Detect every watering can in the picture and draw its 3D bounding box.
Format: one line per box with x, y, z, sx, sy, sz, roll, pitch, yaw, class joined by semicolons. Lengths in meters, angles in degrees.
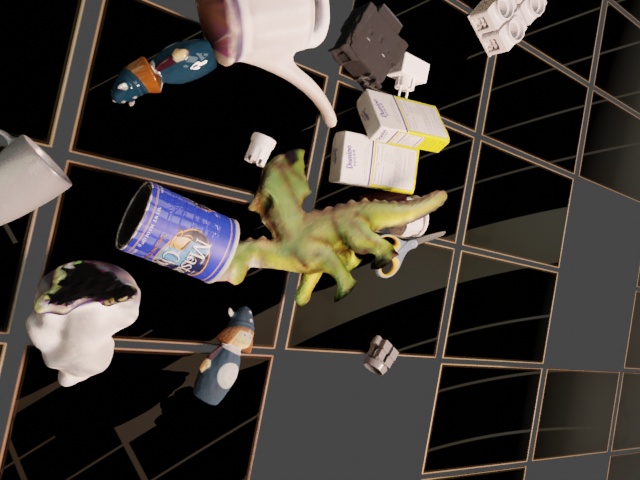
-0.072;-0.323;0.803;0.226;0.105;0.342;-24;116;-29;watering can

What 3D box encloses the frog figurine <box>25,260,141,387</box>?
-0.312;0.110;0.689;0.139;0.124;0.156;-21;142;-38;frog figurine

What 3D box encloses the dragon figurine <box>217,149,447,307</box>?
0.003;-0.043;0.849;0.414;0.121;0.241;-38;98;-17;dragon figurine
